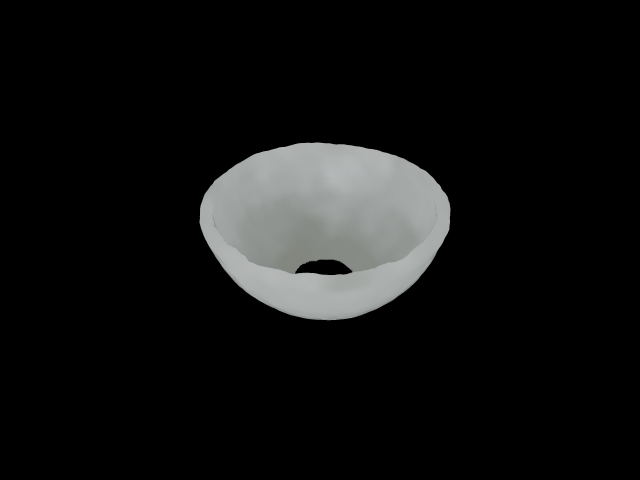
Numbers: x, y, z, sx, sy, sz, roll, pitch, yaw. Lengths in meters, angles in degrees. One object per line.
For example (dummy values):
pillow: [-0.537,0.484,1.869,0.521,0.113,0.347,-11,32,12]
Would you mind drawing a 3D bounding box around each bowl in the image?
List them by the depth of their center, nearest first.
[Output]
bowl: [0.004,0.001,0.400,0.167,0.075,0.167,0,37,0]
